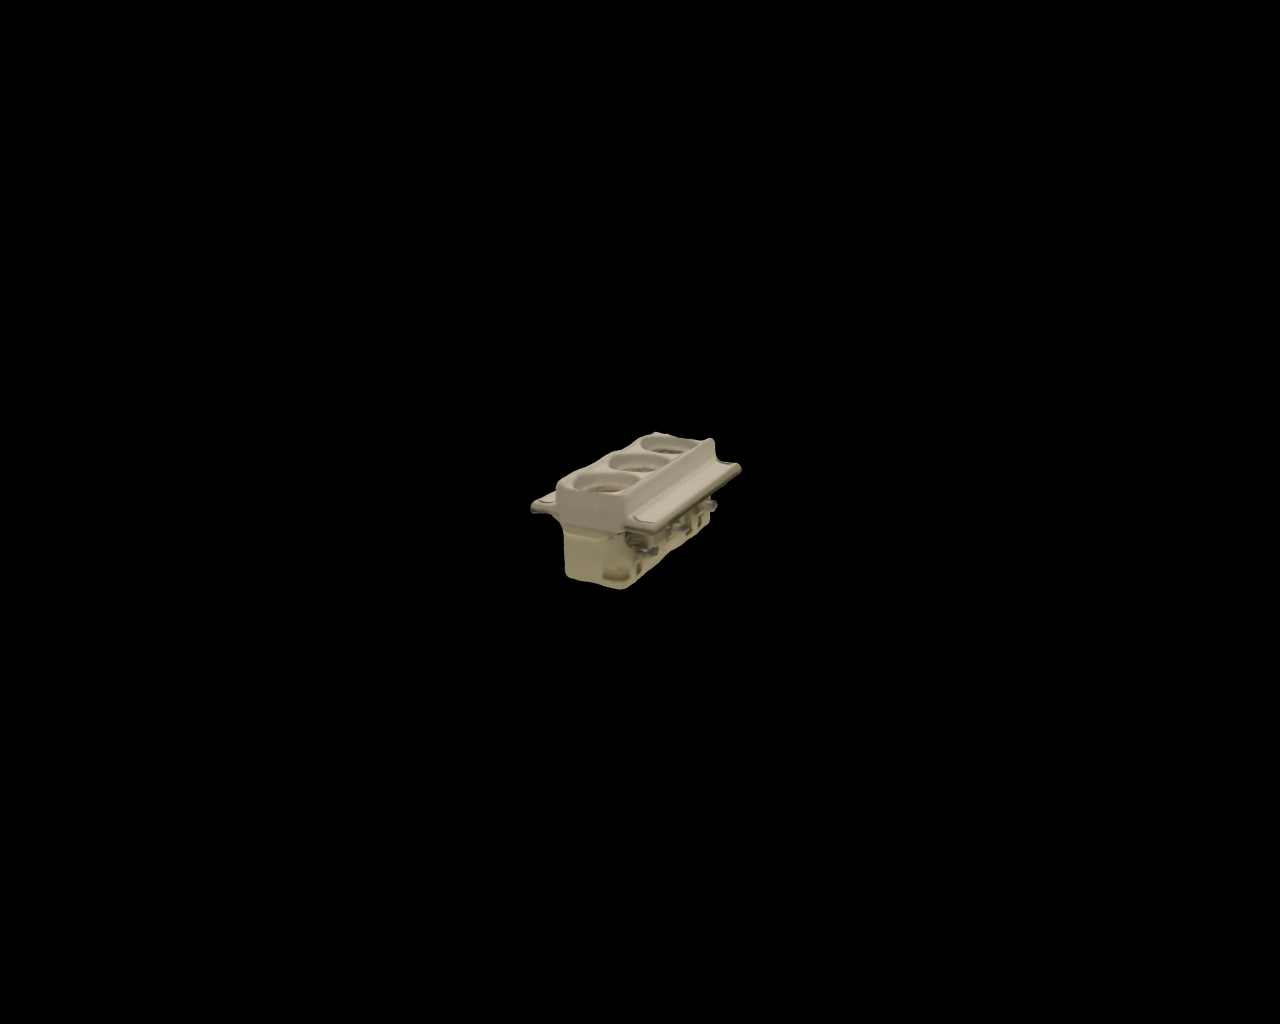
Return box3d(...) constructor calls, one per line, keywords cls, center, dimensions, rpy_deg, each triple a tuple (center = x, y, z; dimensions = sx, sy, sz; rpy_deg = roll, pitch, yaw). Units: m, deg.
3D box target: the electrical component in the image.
box3d(cls="electrical component", center=(0.001, -0.003, 0.650), dimensions=(0.079, 0.063, 0.121), rpy_deg=(10, 23, 26))
